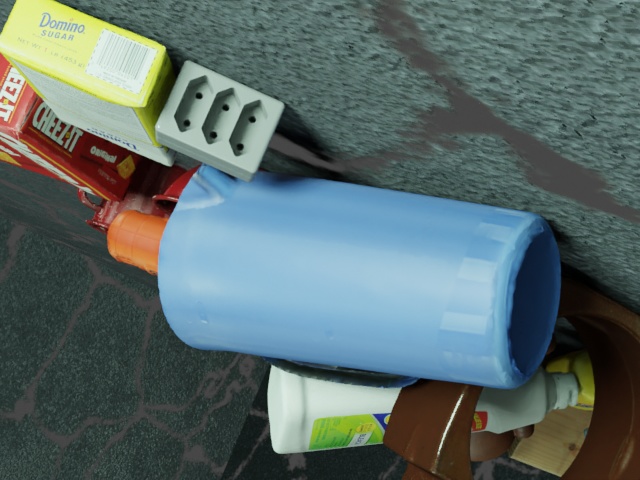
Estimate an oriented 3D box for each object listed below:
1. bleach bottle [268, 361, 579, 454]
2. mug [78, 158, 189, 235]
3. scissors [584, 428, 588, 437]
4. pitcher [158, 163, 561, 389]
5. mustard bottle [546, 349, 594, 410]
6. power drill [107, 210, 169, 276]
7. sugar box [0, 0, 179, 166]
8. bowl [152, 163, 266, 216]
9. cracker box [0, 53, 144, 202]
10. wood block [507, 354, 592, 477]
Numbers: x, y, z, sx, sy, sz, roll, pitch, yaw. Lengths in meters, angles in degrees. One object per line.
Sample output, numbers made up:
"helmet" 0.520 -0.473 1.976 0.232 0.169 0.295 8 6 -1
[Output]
"bleach bottle" 0.087 0.124 0.859 0.250 0.068 0.103 -2 147 -10
"mug" -0.173 -0.039 1.011 0.117 0.081 0.093 27 171 -28
"scissors" 0.294 0.146 0.882 0.096 0.016 0.202 -14 172 -21
"pitcher" 0.028 0.032 0.703 0.243 0.145 0.149 8 178 30
"mustard bottle" 0.258 0.127 0.977 0.096 0.058 0.191 1 172 1
"power drill" -0.069 0.036 0.921 0.185 0.057 0.187 18 168 24
"sugar box" -0.138 -0.099 0.691 0.093 0.048 0.176 23 175 0
"bowl" -0.056 -0.024 0.890 0.162 0.055 0.162 23 171 3
"cracker box" -0.271 -0.110 0.875 0.214 0.072 0.164 18 170 23
"wood block" 0.305 0.206 1.116 0.206 0.091 0.090 22 -158 -7
